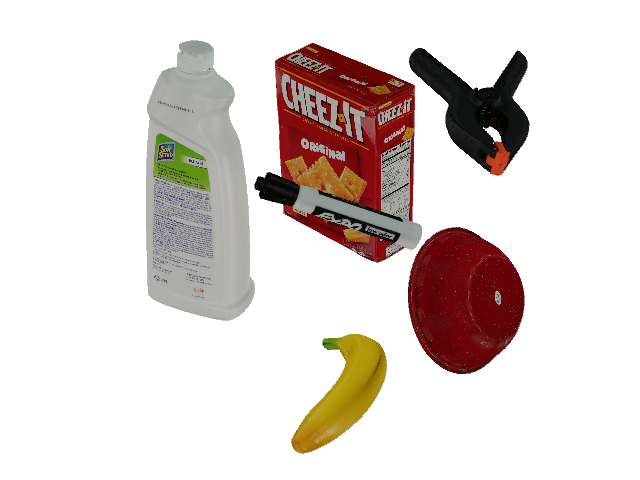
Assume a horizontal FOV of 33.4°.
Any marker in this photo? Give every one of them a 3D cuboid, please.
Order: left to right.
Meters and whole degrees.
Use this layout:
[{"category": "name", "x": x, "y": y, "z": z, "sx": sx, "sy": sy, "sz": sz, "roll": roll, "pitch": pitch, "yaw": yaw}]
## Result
[{"category": "marker", "x": 0.012, "y": -0.021, "z": 0.728, "sx": 0.121, "sy": 0.020, "sz": 0.020, "roll": 19, "pitch": -6, "yaw": -17}]

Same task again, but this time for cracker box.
[{"category": "cracker box", "x": 0.027, "y": -0.100, "z": 1.240, "sx": 0.072, "sy": 0.214, "sz": 0.164, "roll": -31, "pitch": 44, "yaw": -34}]

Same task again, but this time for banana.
[{"category": "banana", "x": 0.024, "y": 0.128, "z": 0.946, "sx": 0.070, "sy": 0.037, "sz": 0.197, "roll": -27, "pitch": 13, "yaw": 17}]

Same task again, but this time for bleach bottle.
[{"category": "bleach bottle", "x": -0.106, "y": -0.053, "z": 0.953, "sx": 0.103, "sy": 0.251, "sz": 0.068, "roll": 14, "pitch": 33, "yaw": 14}]

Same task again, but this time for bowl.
[{"category": "bowl", "x": 0.170, "y": 0.063, "z": 1.152, "sx": 0.161, "sy": 0.162, "sz": 0.055, "roll": 0, "pitch": -6, "yaw": -40}]

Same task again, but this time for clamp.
[{"category": "clamp", "x": 0.145, "y": -0.132, "z": 1.029, "sx": 0.120, "sy": 0.039, "sz": 0.171, "roll": 2, "pitch": 44, "yaw": 2}]
